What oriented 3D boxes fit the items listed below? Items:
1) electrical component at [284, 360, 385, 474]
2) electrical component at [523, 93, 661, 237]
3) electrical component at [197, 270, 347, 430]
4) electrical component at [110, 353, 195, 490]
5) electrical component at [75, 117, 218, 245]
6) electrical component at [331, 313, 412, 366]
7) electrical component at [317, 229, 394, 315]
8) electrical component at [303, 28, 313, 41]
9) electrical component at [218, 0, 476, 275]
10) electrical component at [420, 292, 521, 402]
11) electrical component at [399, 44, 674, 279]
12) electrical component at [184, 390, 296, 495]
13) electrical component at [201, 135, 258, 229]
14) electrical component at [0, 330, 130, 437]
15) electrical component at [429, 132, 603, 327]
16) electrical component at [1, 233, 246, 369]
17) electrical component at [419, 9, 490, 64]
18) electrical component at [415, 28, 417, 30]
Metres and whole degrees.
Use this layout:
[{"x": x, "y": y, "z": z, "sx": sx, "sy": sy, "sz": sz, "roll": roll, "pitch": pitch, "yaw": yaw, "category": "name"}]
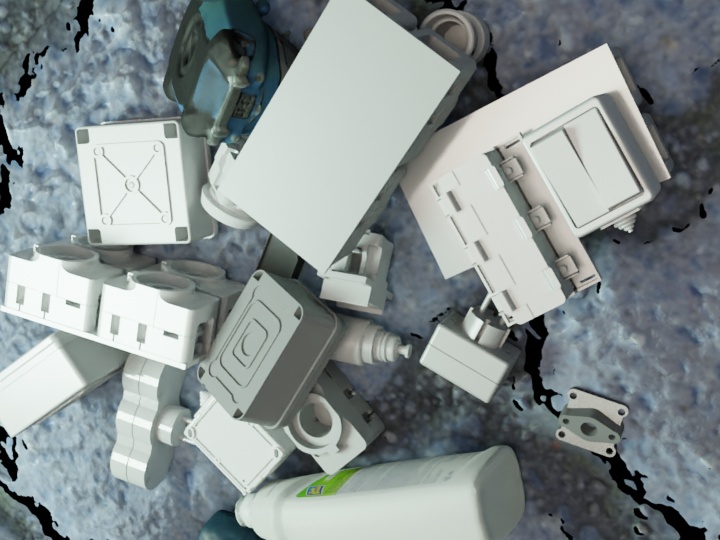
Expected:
[{"x": -0.031, "y": 0.125, "z": 0.934, "sx": 0.050, "sy": 0.056, "sz": 0.089, "roll": -42, "pitch": 84, "yaw": 23, "category": "electrical component"}, {"x": 0.164, "y": -0.067, "z": 0.748, "sx": 0.062, "sy": 0.061, "sz": 0.096, "roll": -29, "pitch": 90, "yaw": 23, "category": "electrical component"}, {"x": -0.073, "y": 0.067, "z": 0.894, "sx": 0.078, "sy": 0.057, "sz": 0.113, "roll": 40, "pitch": 103, "yaw": 41, "category": "electrical component"}, {"x": -0.182, "y": 0.140, "z": 0.998, "sx": 0.074, "sy": 0.052, "sz": 0.138, "roll": 16, "pitch": 106, "yaw": 18, "category": "electrical component"}, {"x": -0.188, "y": -0.078, "z": 0.953, "sx": 0.109, "sy": 0.056, "sz": 0.108, "roll": -1, "pitch": 101, "yaw": 21, "category": "electrical component"}, {"x": 0.005, "y": 0.062, "z": 0.915, "sx": 0.078, "sy": 0.040, "sz": 0.040, "roll": 10, "pitch": 104, "yaw": 19, "category": "electrical component"}, {"x": 0.000, "y": 0.000, "z": 0.890, "sx": 0.042, "sy": 0.081, "sz": 0.063, "roll": 11, "pitch": 82, "yaw": 18, "category": "electrical component"}, {"x": -0.022, "y": -0.166, "z": 0.879, "sx": 0.040, "sy": 0.040, "sz": 0.078, "roll": -5, "pitch": 99, "yaw": 22, "category": "electrical component"}, {"x": -0.009, "y": -0.106, "z": 0.804, "sx": 0.105, "sy": 0.060, "sz": 0.186, "roll": 39, "pitch": 115, "yaw": 8, "category": "electrical component"}, {"x": 0.098, "y": 0.055, "z": 0.874, "sx": 0.066, "sy": 0.047, "sz": 0.076, "roll": 30, "pitch": 110, "yaw": 13, "category": "electrical component"}, {"x": 0.131, "y": -0.082, "z": 0.826, "sx": 0.186, "sy": 0.060, "sz": 0.105, "roll": -25, "pitch": 91, "yaw": 24, "category": "electrical component"}, {"x": -0.105, "y": 0.140, "z": 0.963, "sx": 0.096, "sy": 0.061, "sz": 0.061, "roll": 44, "pitch": 112, "yaw": 7, "category": "electrical component"}, {"x": -0.100, "y": -0.072, "z": 0.915, "sx": 0.057, "sy": 0.058, "sz": 0.078, "roll": -59, "pitch": 37, "yaw": 24, "category": "electrical component"}, {"x": -0.272, "y": 0.092, "z": 0.993, "sx": 0.109, "sy": 0.109, "sz": 0.056, "roll": -34, "pitch": 90, "yaw": 24, "category": "electrical component"}, {"x": 0.108, "y": -0.026, "z": 0.777, "sx": 0.079, "sy": 0.063, "sz": 0.121, "roll": -29, "pitch": 90, "yaw": 24, "category": "electrical component"}, {"x": -0.206, "y": 0.020, "z": 0.953, "sx": 0.186, "sy": 0.105, "sz": 0.060, "roll": 15, "pitch": 106, "yaw": 18, "category": "electrical component"}, {"x": 0.074, "y": -0.178, "z": 0.831, "sx": 0.045, "sy": 0.055, "sz": 0.045, "roll": 4, "pitch": 102, "yaw": 20, "category": "electrical component"}, {"x": 0.040, "y": -0.163, "z": 0.855, "sx": 0.040, "sy": 0.040, "sz": 0.078, "roll": -33, "pitch": 88, "yaw": 24, "category": "electrical component"}]
